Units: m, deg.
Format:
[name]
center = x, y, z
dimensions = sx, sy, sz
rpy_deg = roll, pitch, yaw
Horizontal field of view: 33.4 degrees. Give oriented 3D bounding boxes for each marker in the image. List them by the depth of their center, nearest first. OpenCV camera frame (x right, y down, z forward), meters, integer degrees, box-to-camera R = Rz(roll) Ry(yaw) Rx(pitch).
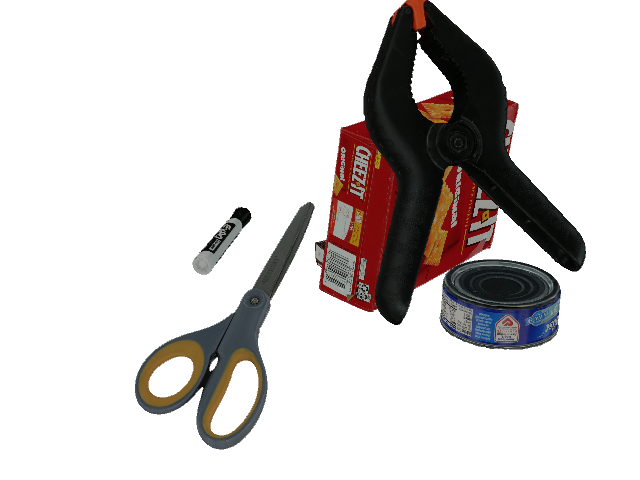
[marker]
center = -0.094, -0.002, 1.044
dimensions = 0.020, 0.020, 0.121
rpy_deg = 0, 25, 18

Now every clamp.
[clamp]
center = 0.061, -0.041, 0.569
dimensions = 0.120, 0.171, 0.039
rpy_deg = -24, 0, -19

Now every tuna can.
[tuna can]
center = 0.130, 0.045, 0.773
dimensions = 0.086, 0.034, 0.086
rpy_deg = 0, 22, 0

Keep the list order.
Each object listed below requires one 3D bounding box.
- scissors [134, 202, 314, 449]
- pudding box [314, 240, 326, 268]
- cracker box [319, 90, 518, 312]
[scissors]
center = -0.065, 0.049, 0.728
dimensions = 0.096, 0.201, 0.016
rpy_deg = 3, -38, 8
[pudding box]
center = 0.061, 0.023, 1.493
dimensions = 0.113, 0.039, 0.090
rpy_deg = -15, 27, -23
[cracker box]
center = 0.097, -0.044, 1.011
dimensions = 0.072, 0.164, 0.213
rpy_deg = 25, 31, 32
